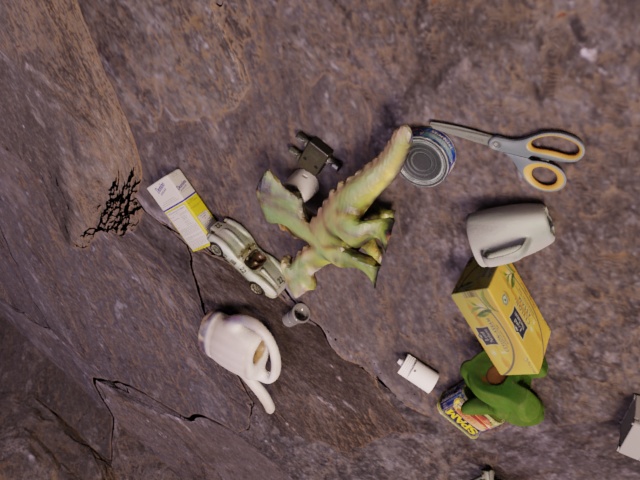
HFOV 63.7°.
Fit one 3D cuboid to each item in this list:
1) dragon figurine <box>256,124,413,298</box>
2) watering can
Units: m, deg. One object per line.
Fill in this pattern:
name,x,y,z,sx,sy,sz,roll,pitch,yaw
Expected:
dragon figurine,0.003,-0.042,0.837,0.243,0.125,0.400,17,133,11
watering can,-0.196,0.299,1.293,0.225,0.106,0.339,23,133,21
